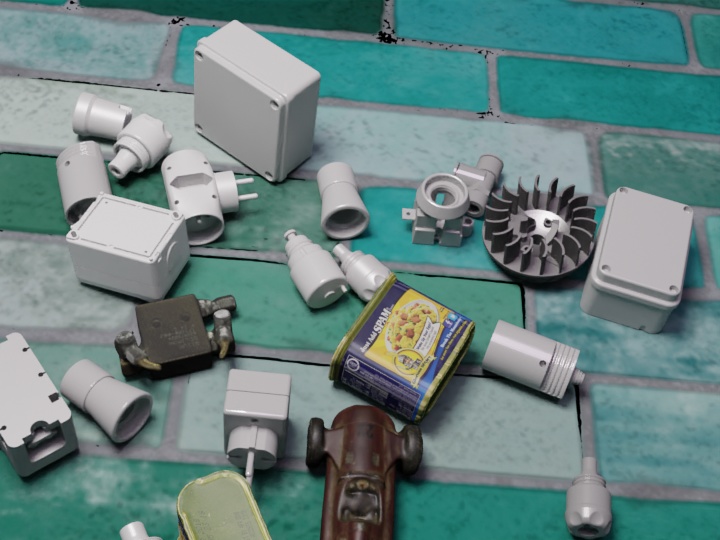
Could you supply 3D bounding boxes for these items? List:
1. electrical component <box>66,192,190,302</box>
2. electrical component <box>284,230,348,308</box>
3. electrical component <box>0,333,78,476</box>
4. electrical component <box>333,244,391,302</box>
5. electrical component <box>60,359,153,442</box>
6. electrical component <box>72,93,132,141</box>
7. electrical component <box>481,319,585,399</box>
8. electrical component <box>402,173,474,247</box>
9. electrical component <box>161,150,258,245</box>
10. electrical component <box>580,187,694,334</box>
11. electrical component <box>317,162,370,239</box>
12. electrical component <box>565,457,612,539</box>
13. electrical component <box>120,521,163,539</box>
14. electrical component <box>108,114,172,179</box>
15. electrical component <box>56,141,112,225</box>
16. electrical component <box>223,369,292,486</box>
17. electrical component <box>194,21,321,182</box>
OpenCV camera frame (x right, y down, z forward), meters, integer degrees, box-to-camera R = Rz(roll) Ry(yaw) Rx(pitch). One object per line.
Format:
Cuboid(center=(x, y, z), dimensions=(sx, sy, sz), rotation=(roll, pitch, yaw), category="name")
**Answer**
Cuboid(center=(-0.200, -0.018, 0.908), dimensions=(0.096, 0.061, 0.061), rotation=(15, 48, 13), category="electrical component")
Cuboid(center=(-0.042, -0.003, 0.925), dimensions=(0.040, 0.040, 0.078), rotation=(-22, 59, -21), category="electrical component")
Cuboid(center=(-0.256, 0.103, 0.812), dimensions=(0.050, 0.055, 0.089), rotation=(-28, 61, -25), category="electrical component")
Cuboid(center=(0.000, 0.000, 0.932), dimensions=(0.035, 0.035, 0.061), rotation=(-33, 61, -27), category="electrical component")
Cuboid(center=(-0.199, 0.098, 0.833), dimensions=(0.065, 0.044, 0.044), rotation=(30, 56, 21), category="electrical component")
Cuboid(center=(-0.241, -0.141, 1.007), dimensions=(0.046, 0.040, 0.040), rotation=(14, 53, -2), category="electrical component")
Cuboid(center=(0.145, 0.075, 0.886), dimensions=(0.081, 0.043, 0.043), rotation=(21, 54, 9), category="electrical component")
Cuboid(center=(0.072, -0.054, 0.966), dimensions=(0.066, 0.055, 0.048), rotation=(4, 53, -3), category="electrical component")
Cuboid(center=(-0.132, -0.068, 0.961), dimensions=(0.079, 0.043, 0.077), rotation=(-10, 55, -13), category="electrical component")
Cuboid(center=(0.247, -0.011, 0.953), dimensions=(0.078, 0.057, 0.113), rotation=(17, 53, 7), category="electrical component")
Cuboid(center=(-0.018, -0.066, 0.975), dimensions=(0.044, 0.044, 0.065), rotation=(-4, 49, -10), category="electrical component")
Cuboid(center=(0.175, 0.172, 0.823), dimensions=(0.035, 0.035, 0.061), rotation=(10, 51, 1), category="electrical component")
Cuboid(center=(-0.150, 0.207, 0.755), dimensions=(0.043, 0.043, 0.062), rotation=(-19, 57, -19), category="electrical component")
Cuboid(center=(-0.205, -0.110, 0.984), dimensions=(0.043, 0.043, 0.062), rotation=(27, 56, 13), category="electrical component")
Cuboid(center=(-0.246, -0.080, 0.958), dimensions=(0.043, 0.043, 0.081), rotation=(-11, 55, -14), category="electrical component")
Cuboid(center=(-0.080, 0.125, 0.810), dimensions=(0.047, 0.065, 0.076), rotation=(6, 53, -2), category="electrical component")
Cuboid(center=(-0.096, -0.154, 0.990), dimensions=(0.109, 0.108, 0.056), rotation=(35, 55, 18), category="electrical component")
